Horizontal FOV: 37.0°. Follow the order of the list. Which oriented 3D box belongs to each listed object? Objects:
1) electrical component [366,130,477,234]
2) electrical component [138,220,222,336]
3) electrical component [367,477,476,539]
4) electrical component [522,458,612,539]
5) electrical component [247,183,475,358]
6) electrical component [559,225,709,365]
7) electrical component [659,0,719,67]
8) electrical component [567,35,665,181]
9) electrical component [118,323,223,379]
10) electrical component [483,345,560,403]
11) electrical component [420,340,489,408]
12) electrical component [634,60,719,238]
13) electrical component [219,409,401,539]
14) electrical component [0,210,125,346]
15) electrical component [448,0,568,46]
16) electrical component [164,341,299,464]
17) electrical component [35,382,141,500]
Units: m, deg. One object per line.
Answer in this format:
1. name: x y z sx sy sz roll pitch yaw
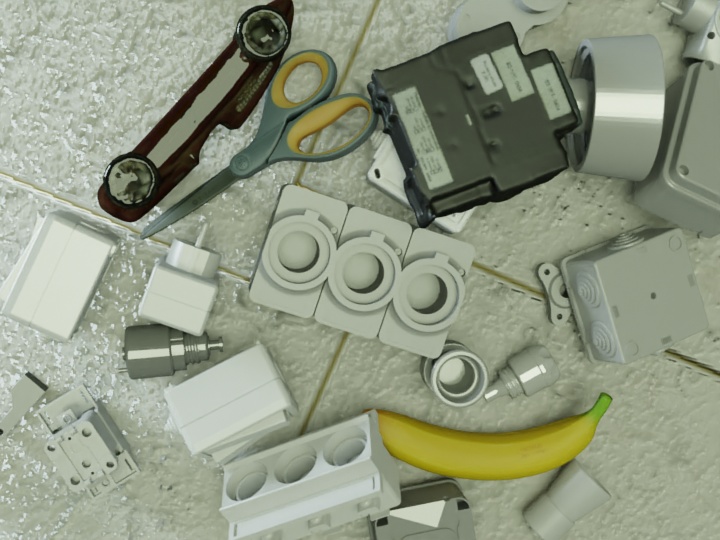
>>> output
1. electrical component: 0.048 -0.076 0.811 0.096 0.061 0.061 32 90 -2
2. electrical component: -0.124 0.000 0.783 0.047 0.083 0.075 20 93 -8
3. electrical component: 0.052 0.226 0.840 0.078 0.057 0.113 -10 97 -6
4. electrical component: 0.162 0.187 0.858 0.044 0.044 0.065 44 94 -9
5. electrical component: 0.000 0.000 0.809 0.150 0.062 0.089 18 93 -8
6. electrical component: 0.214 0.019 0.833 0.100 0.048 0.099 -21 98 -19
7. electrical component: 0.269 -0.197 0.829 0.079 0.044 0.077 24 92 -8
8. electrical component: 0.181 -0.121 0.798 0.060 0.108 0.108 2 96 -1
9. electrical component: -0.143 0.060 0.809 0.078 0.040 0.040 -5 96 -7
10. electrical component: 0.124 0.085 0.846 0.061 0.035 0.035 -29 98 0
11. electrical component: 0.072 0.079 0.828 0.045 0.055 0.045 -1 95 -7
12. electrical component: 0.264 -0.091 0.812 0.078 0.057 0.113 24 67 -9
13. electrical component: -0.035 0.162 0.805 0.121 0.078 0.063 -22 126 14
14. electrical component: -0.222 0.008 0.784 0.061 0.062 0.096 25 92 -9
15. electrical component: 0.130 -0.208 0.797 0.138 0.074 0.052 -41 99 -1
16. electrical component: -0.098 0.105 0.800 0.096 0.061 0.061 -27 76 -4
17. electrical component: -0.203 0.130 0.798 0.042 0.064 0.081 -32 98 -4
